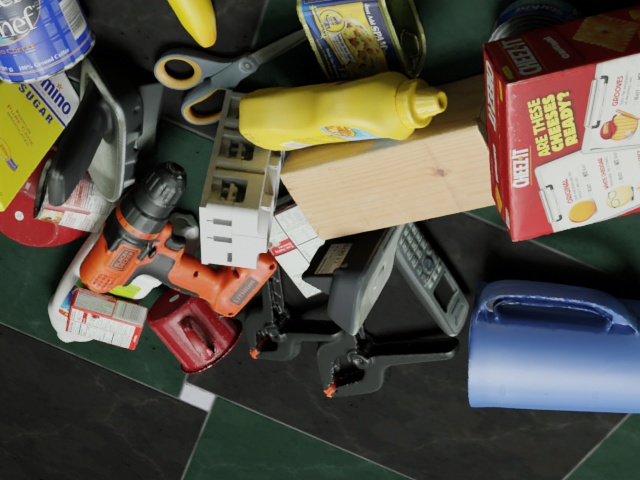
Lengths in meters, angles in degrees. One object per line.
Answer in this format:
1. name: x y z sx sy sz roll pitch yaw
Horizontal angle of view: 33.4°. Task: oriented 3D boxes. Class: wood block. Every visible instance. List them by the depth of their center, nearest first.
1. wood block: 0.079 -0.076 1.004 0.206 0.090 0.090 -11 127 32

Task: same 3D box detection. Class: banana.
1. banana: -0.156 -0.256 0.963 0.197 0.037 0.070 41 152 -18

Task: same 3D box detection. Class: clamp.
1. clamp: 0.062 0.132 1.258 0.164 0.036 0.210 30 138 4
2. clamp: -0.051 0.091 1.261 0.120 0.039 0.172 52 141 -3

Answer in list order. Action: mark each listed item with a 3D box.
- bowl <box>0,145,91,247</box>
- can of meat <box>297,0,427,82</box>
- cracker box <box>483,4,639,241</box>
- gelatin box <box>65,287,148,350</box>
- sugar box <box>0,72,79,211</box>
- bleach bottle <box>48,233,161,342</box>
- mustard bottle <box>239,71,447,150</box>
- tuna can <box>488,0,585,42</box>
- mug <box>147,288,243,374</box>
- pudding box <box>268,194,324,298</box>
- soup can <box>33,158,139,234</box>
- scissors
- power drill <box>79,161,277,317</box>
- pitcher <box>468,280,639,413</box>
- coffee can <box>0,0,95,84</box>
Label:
1. bowl: -0.335 -0.044 1.238 0.162 0.055 0.162 12 136 12
2. can of meat: 0.037 -0.188 0.931 0.084 0.057 0.102 -2 136 27
3. cracker box: 0.245 -0.102 0.861 0.213 0.072 0.164 -13 132 -2
4. gelatin box: -0.255 0.094 1.271 0.089 0.030 0.073 17 148 -8
5. sugar box: -0.309 -0.118 1.061 0.048 0.176 0.093 -2 133 27
6. bleach bottle: -0.270 0.067 1.319 0.102 0.068 0.251 29 141 -12
7. mustard bottle: 0.026 -0.113 0.934 0.192 0.058 0.096 0 178 40
8. tuna can: 0.187 -0.165 0.909 0.086 0.033 0.086 12 137 11
9. mug: -0.151 0.104 1.272 0.093 0.117 0.081 -35 113 3
10. pudding box: -0.008 0.001 1.148 0.090 0.039 0.113 -22 115 37
11. soup can: -0.255 -0.045 1.171 0.102 0.068 0.069 14 142 -23
12. scissors: -0.088 -0.178 1.024 0.096 0.016 0.202 36 136 -17
13. power drill: -0.142 0.005 1.152 0.187 0.057 0.185 21 128 -31
14. pitcher: 0.272 0.109 1.084 0.243 0.149 0.145 3 96 15
15. coffee can: -0.282 -0.231 0.989 0.103 0.102 0.140 1 134 22
